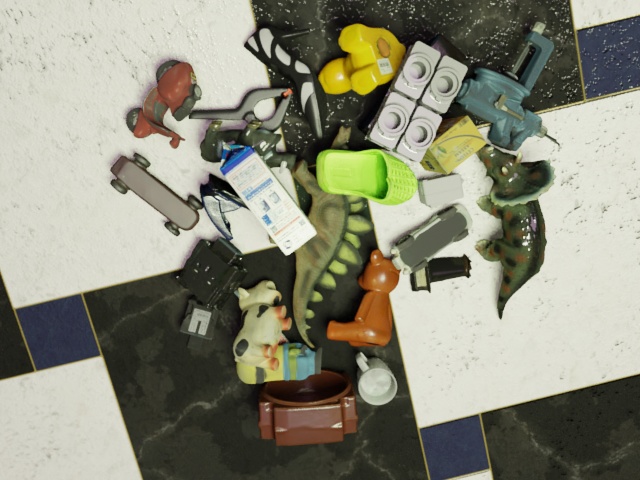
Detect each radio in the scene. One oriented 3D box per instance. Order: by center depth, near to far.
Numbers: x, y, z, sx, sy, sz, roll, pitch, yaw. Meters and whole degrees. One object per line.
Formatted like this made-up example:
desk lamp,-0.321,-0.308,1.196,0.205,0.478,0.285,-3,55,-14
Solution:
radio,0.174,-0.286,1.066,0.073,0.131,0.229,39,95,-9

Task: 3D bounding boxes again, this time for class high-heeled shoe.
high-heeled shoe,-0.071,-0.305,1.050,0.145,0.086,0.248,-11,82,18

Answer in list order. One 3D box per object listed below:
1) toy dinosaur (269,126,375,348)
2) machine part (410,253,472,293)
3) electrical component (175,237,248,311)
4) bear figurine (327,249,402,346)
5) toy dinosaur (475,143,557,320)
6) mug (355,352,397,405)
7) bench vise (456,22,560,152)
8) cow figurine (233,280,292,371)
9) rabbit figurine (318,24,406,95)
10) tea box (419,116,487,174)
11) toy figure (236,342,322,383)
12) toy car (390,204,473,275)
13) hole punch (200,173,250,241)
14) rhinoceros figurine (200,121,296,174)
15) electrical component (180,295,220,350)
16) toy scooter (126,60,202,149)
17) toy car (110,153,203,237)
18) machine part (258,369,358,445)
toy dinosaur,-0.002,-0.003,1.120,0.198,0.105,0.470,17,102,-9
machine part,0.264,0.069,1.180,0.139,0.039,0.084,-12,92,1
electrical component,-0.221,0.063,1.120,0.115,0.058,0.134,37,97,18
bear figurine,0.103,0.125,1.152,0.132,0.120,0.196,-8,70,38
toy dinosaur,0.404,-0.009,1.097,0.131,0.192,0.404,-10,99,0
mug,0.111,0.291,1.173,0.081,0.107,0.109,-42,96,4
bench vise,0.401,-0.308,1.083,0.224,0.129,0.240,24,104,-7
cow figurine,-0.129,0.168,1.113,0.127,0.195,0.085,1,140,15
rabbit figurine,0.071,-0.344,1.051,0.162,0.173,0.121,-38,105,-42
tea box,0.248,-0.188,1.068,0.098,0.170,0.068,-38,99,5
toy figure,-0.085,0.258,1.132,0.180,0.089,0.082,1,94,-1
toy car,0.238,-0.002,1.144,0.202,0.056,0.073,-34,99,-10
hole punch,-0.198,-0.069,1.087,0.115,0.142,0.092,34,100,-20
rhinoceros figurine,-0.141,-0.179,1.063,0.190,0.073,0.112,6,105,-9
electrical component,-0.263,0.186,1.164,0.075,0.048,0.119,20,96,-6
toy scooter,-0.293,-0.255,1.058,0.184,0.075,0.135,-48,67,10
toy car,-0.336,-0.094,1.110,0.202,0.053,0.089,39,91,-13
machine part,-0.027,0.341,1.125,0.202,0.201,0.087,-4,98,-2
